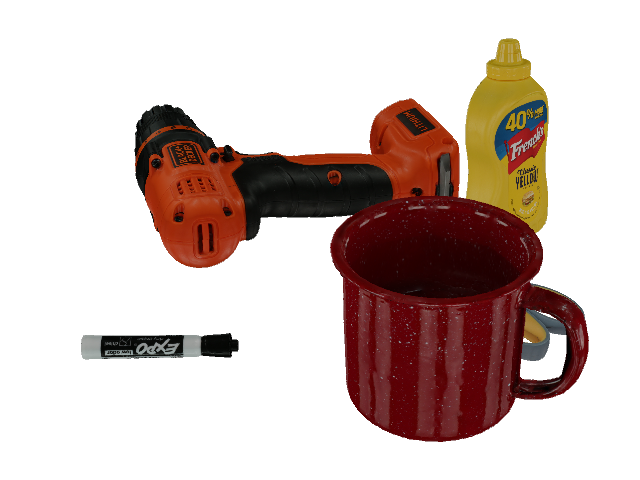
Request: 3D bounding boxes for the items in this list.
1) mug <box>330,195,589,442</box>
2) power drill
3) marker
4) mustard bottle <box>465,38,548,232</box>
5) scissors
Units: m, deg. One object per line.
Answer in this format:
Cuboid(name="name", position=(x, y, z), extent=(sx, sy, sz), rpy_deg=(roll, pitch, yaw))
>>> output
Cuboid(name="mug", position=(0.063, 0.039, 0.483), extent=(0.117, 0.081, 0.093), rpy_deg=(12, 33, 22))
Cuboid(name="power drill", position=(-0.021, -0.047, 0.667), extent=(0.187, 0.057, 0.184), rpy_deg=(-8, 29, -12))
Cuboid(name="marker", position=(-0.124, 0.082, 0.830), extent=(0.121, 0.020, 0.020), rpy_deg=(-1, 0, 1))
Cuboid(name="mustard bottle", position=(0.179, -0.096, 1.019), extent=(0.096, 0.192, 0.058), rpy_deg=(-20, 27, -35))
Cuboid(name="scissors", position=(0.123, 0.027, 0.818), extent=(0.096, 0.016, 0.202), rpy_deg=(-5, 32, -24))
